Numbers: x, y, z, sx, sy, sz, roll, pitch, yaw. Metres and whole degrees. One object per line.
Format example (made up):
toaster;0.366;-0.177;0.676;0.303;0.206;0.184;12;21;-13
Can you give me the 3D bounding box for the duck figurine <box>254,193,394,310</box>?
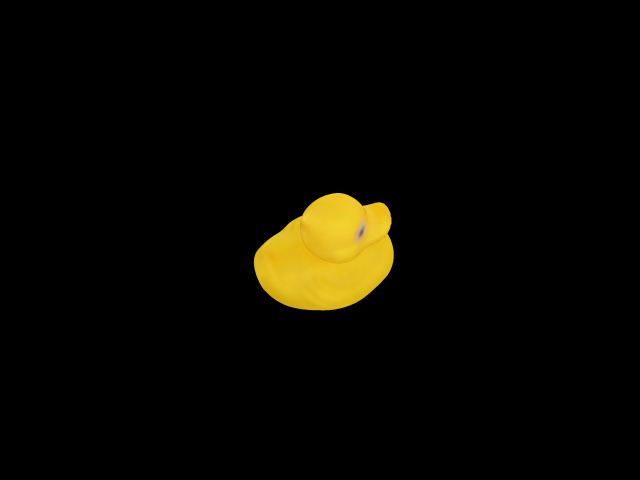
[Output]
duck figurine;0.004;0.001;0.400;0.104;0.086;0.077;-14;64;-7
